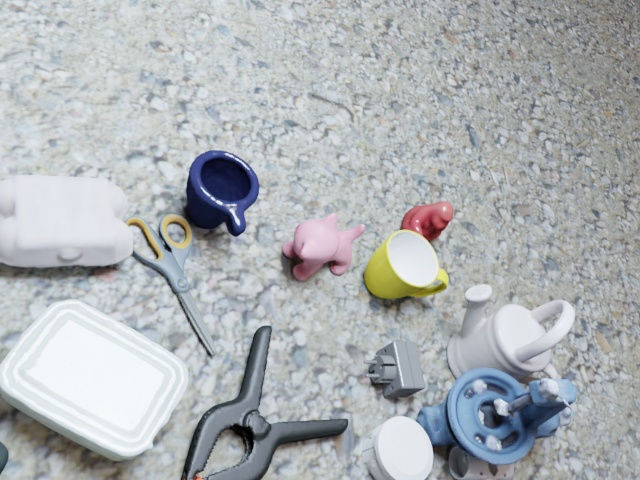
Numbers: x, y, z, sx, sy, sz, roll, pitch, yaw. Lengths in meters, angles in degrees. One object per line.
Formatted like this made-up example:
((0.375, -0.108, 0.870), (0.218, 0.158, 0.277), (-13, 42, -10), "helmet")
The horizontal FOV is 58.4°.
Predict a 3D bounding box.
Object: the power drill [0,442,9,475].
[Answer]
((-0.298, 0.247, 0.383), (0.076, 0.208, 0.230), (28, 51, -13), "power drill")

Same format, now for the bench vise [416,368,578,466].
((0.257, 0.209, 0.738), (0.208, 0.219, 0.121), (-9, 67, -35), "bench vise")

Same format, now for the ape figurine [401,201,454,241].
((0.179, -0.030, 0.926), (0.078, 0.092, 0.076), (4, 59, -29), "ape figurine")

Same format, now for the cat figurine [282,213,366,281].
((0.007, 0.003, 0.784), (0.128, 0.117, 0.067), (-12, 68, -36), "cat figurine")

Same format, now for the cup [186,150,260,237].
((-0.131, -0.044, 0.744), (0.092, 0.094, 0.117), (-9, 66, -35), "cup")

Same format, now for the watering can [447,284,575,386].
((0.270, 0.139, 0.808), (0.173, 0.193, 0.101), (27, 51, -14), "watering can")

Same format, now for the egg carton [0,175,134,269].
((-0.291, -0.018, 0.647), (0.151, 0.069, 0.107), (-2, 63, -32), "egg carton")
